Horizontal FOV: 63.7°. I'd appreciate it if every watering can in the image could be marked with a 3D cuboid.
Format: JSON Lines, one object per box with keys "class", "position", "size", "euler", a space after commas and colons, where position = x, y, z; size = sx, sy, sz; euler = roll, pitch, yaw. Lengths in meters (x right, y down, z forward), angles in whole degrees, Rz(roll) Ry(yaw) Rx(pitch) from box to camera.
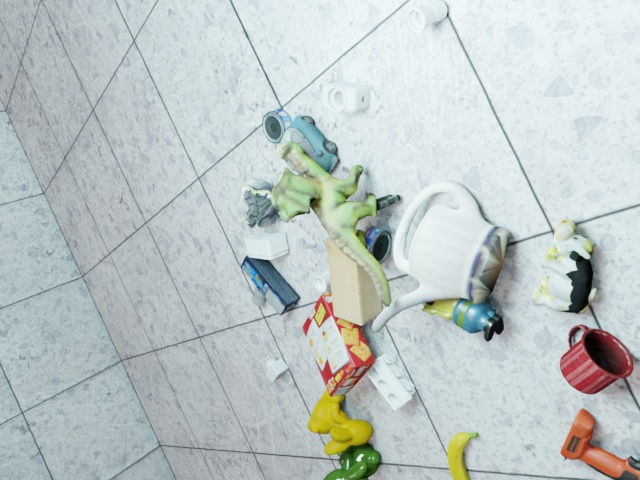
{"class": "watering can", "position": [0.236, 0.059, 1.017], "size": [0.226, 0.104, 0.346], "euler": [23, 99, 36]}

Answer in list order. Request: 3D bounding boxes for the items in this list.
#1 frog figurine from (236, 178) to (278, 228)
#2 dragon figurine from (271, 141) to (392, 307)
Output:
{"class": "frog figurine", "position": [-0.173, -0.103, 1.436], "size": [0.136, 0.123, 0.160], "euler": [61, 176, -8]}
{"class": "dragon figurine", "position": [0.003, -0.053, 1.059], "size": [0.120, 0.242, 0.419], "euler": [-51, 45, 41]}
